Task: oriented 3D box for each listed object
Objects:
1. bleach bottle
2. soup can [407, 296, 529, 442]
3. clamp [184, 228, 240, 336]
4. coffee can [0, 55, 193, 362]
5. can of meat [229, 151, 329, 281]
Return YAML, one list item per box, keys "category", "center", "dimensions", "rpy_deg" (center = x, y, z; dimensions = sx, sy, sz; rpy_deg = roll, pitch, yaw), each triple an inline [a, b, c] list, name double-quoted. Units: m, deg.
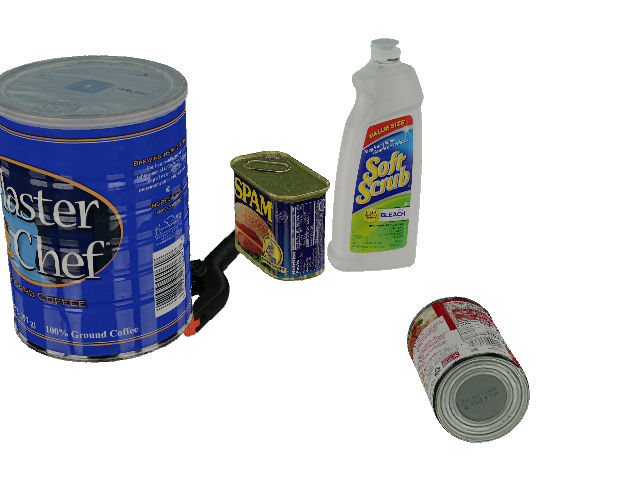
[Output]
- category: "bleach bottle"
  center: [0.059, -0.092, 1.159]
  dimensions: [0.102, 0.251, 0.068]
  rpy_deg: [-3, 25, -7]
- category: "soup can"
  center: [0.104, 0.090, 0.758]
  dimensions: [0.068, 0.068, 0.102]
  rpy_deg: [0, 19, -6]
- category: "clamp"
  center: [-0.129, 0.036, 1.167]
  dimensions: [0.120, 0.039, 0.171]
  rpy_deg: [-13, 40, -3]
- category: "coffee can"
  center: [-0.122, -0.019, 0.585]
  dimensions: [0.103, 0.140, 0.103]
  rpy_deg: [1, 26, -1]
- category: "can of meat"
  center: [-0.037, -0.021, 0.934]
  dimensions: [0.057, 0.084, 0.102]
  rpy_deg: [-15, 30, -28]
